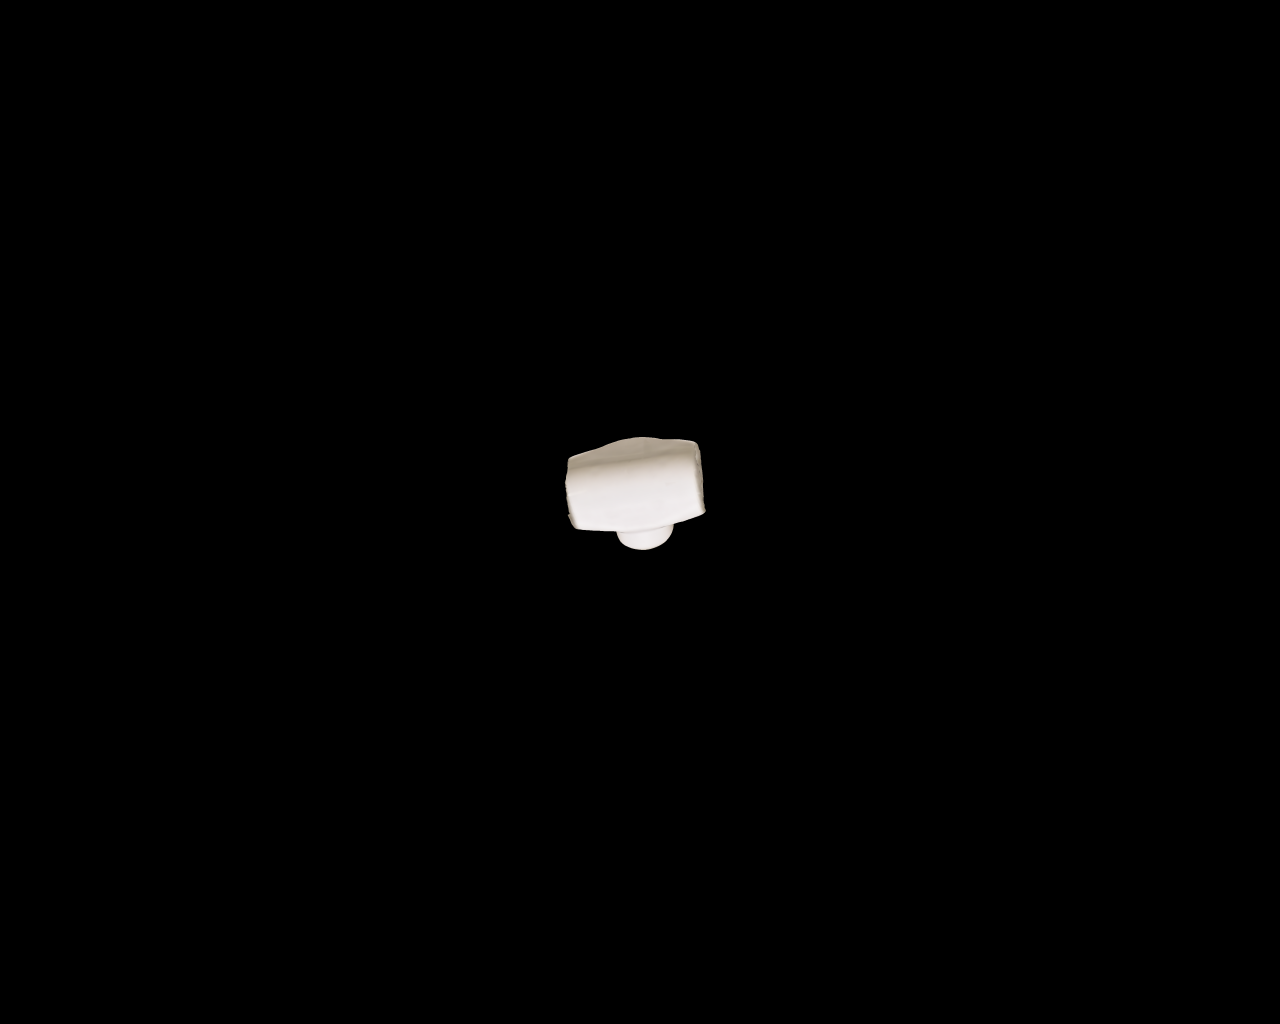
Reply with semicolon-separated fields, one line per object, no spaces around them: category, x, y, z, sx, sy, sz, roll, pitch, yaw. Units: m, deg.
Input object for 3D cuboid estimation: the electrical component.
electrical component;0.001;-0.003;0.650;0.077;0.079;0.044;-7;40;6
